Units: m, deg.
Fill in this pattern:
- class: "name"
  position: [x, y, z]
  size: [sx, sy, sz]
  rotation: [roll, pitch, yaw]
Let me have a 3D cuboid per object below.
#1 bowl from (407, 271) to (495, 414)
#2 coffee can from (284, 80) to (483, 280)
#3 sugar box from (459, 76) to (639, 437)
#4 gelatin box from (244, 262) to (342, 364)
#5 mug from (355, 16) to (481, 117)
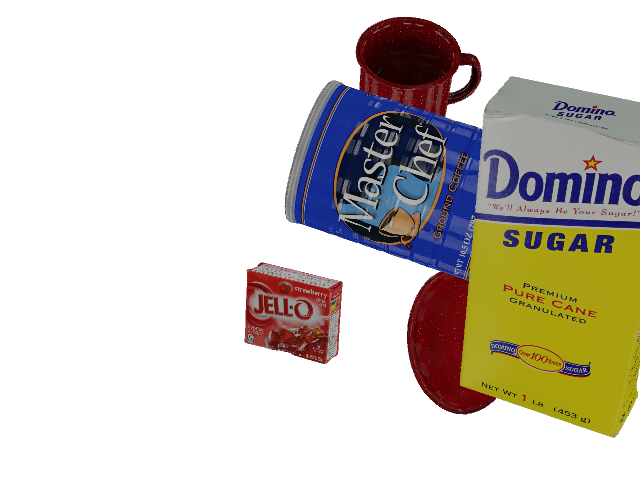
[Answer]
- class: "bowl"
  position: [0.171, 0.107, 1.148]
  size: [0.161, 0.162, 0.055]
  rotation: [0, -5, -37]
- class: "coffee can"
  position: [0.059, -0.040, 0.728]
  size: [0.140, 0.103, 0.102]
  rotation: [19, 3, 9]
- class: "sugar box"
  position: [0.125, 0.011, 0.547]
  size: [0.093, 0.176, 0.048]
  rotation: [16, 39, 24]
- class: "gelatin box"
  position: [-0.026, 0.066, 0.975]
  size: [0.089, 0.073, 0.030]
  rotation: [13, 20, 25]
- class: "mug"
  position: [0.089, -0.144, 0.972]
  size: [0.117, 0.093, 0.081]
  rotation: [-9, -36, -8]
